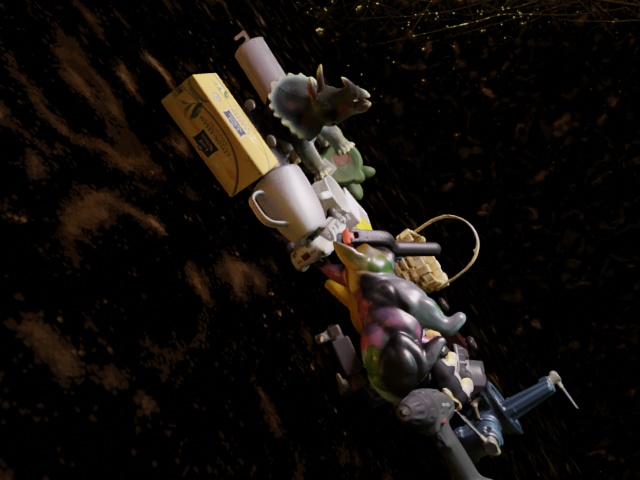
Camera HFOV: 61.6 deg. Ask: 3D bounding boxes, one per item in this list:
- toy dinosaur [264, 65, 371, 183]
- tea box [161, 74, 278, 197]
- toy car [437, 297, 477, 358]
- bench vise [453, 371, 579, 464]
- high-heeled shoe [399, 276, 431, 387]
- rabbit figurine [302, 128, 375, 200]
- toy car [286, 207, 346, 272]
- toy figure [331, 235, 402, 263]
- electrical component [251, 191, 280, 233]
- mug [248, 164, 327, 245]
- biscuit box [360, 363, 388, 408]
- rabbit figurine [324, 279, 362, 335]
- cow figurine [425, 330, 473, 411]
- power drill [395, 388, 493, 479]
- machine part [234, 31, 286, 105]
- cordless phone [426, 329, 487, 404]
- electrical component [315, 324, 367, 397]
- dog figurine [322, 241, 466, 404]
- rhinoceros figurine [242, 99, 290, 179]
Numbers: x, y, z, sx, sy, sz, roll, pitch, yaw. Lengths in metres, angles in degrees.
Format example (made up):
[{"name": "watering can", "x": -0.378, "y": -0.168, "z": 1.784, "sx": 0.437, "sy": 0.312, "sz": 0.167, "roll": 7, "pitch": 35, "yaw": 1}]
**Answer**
[{"name": "toy dinosaur", "x": -0.046, "y": -0.229, "z": 1.024, "sx": 0.192, "sy": 0.131, "sz": 0.405, "roll": 55, "pitch": -11, "yaw": -24}, {"name": "tea box", "x": -0.145, "y": -0.158, "z": 0.801, "sx": 0.169, "sy": 0.068, "sz": 0.098, "roll": 55, "pitch": 17, "yaw": -12}, {"name": "toy car", "x": 0.311, "y": 0.224, "z": 1.345, "sx": 0.202, "sy": 0.089, "sz": 0.053, "roll": 52, "pitch": 19, "yaw": -14}, {"name": "bench vise", "x": 0.376, "y": 0.340, "z": 1.074, "sx": 0.129, "sy": 0.240, "sz": 0.223, "roll": 57, "pitch": 12, "yaw": 17}, {"name": "high-heeled shoe", "x": 0.177, "y": 0.176, "z": 1.092, "sx": 0.145, "sy": 0.086, "sz": 0.249, "roll": 57, "pitch": 19, "yaw": -22}, {"name": "rabbit figurine", "x": 0.047, "y": -0.171, "z": 1.234, "sx": 0.159, "sy": 0.121, "sz": 0.170, "roll": 29, "pitch": -1, "yaw": -6}, {"name": "toy car", "x": -0.002, "y": -0.003, "z": 0.910, "sx": 0.056, "sy": 0.073, "sz": 0.202, "roll": 52, "pitch": 18, "yaw": -5}, {"name": "toy figure", "x": 0.091, "y": 0.014, "z": 1.050, "sx": 0.154, "sy": 0.064, "sz": 0.057, "roll": 9, "pitch": 79, "yaw": -20}, {"name": "electrical component", "x": -0.075, "y": -0.045, "z": 0.873, "sx": 0.094, "sy": 0.021, "sz": 0.063, "roll": 30, "pitch": 32, "yaw": -55}, {"name": "mug", "x": -0.045, "y": -0.046, "z": 0.791, "sx": 0.109, "sy": 0.081, "sz": 0.107, "roll": -18, "pitch": 68, "yaw": -50}, {"name": "biscuit box", "x": 0.116, "y": 0.210, "z": 0.887, "sx": 0.063, "sy": 0.059, "sz": 0.202, "roll": 60, "pitch": 18, "yaw": 7}, {"name": "rabbit figurine", "x": 0.093, "y": 0.105, "z": 0.906, "sx": 0.162, "sy": 0.122, "sz": 0.173, "roll": 50, "pitch": 19, "yaw": -8}, {"name": "cow figurine", "x": 0.260, "y": 0.279, "z": 1.151, "sx": 0.167, "sy": 0.068, "sz": 0.098, "roll": 60, "pitch": 25, "yaw": 2}, {"name": "power drill", "x": 0.204, "y": 0.344, "z": 0.889, "sx": 0.207, "sy": 0.086, "sz": 0.232, "roll": 55, "pitch": 14, "yaw": 17}, {"name": "machine part", "x": -0.116, "y": -0.361, "z": 1.202, "sx": 0.243, "sy": 0.079, "sz": 0.079, "roll": 59, "pitch": 18, "yaw": 3}, {"name": "cordless phone", "x": 0.295, "y": 0.279, "z": 1.259, "sx": 0.184, "sy": 0.089, "sz": 0.146, "roll": 45, "pitch": 20, "yaw": -5}, {"name": "electrical component", "x": 0.029, "y": 0.167, "z": 0.762, "sx": 0.078, "sy": 0.045, "sz": 0.102, "roll": 100, "pitch": -34, "yaw": -74}, {"name": "dog figurine", "x": 0.080, "y": 0.101, "z": 0.777, "sx": 0.219, "sy": 0.108, "sz": 0.191, "roll": 38, "pitch": 55, "yaw": 15}, {"name": "rhinoceros figurine", "x": -0.097, "y": -0.148, "z": 0.920, "sx": 0.190, "sy": 0.073, "sz": 0.112, "roll": 60, "pitch": 7, "yaw": 12}]
